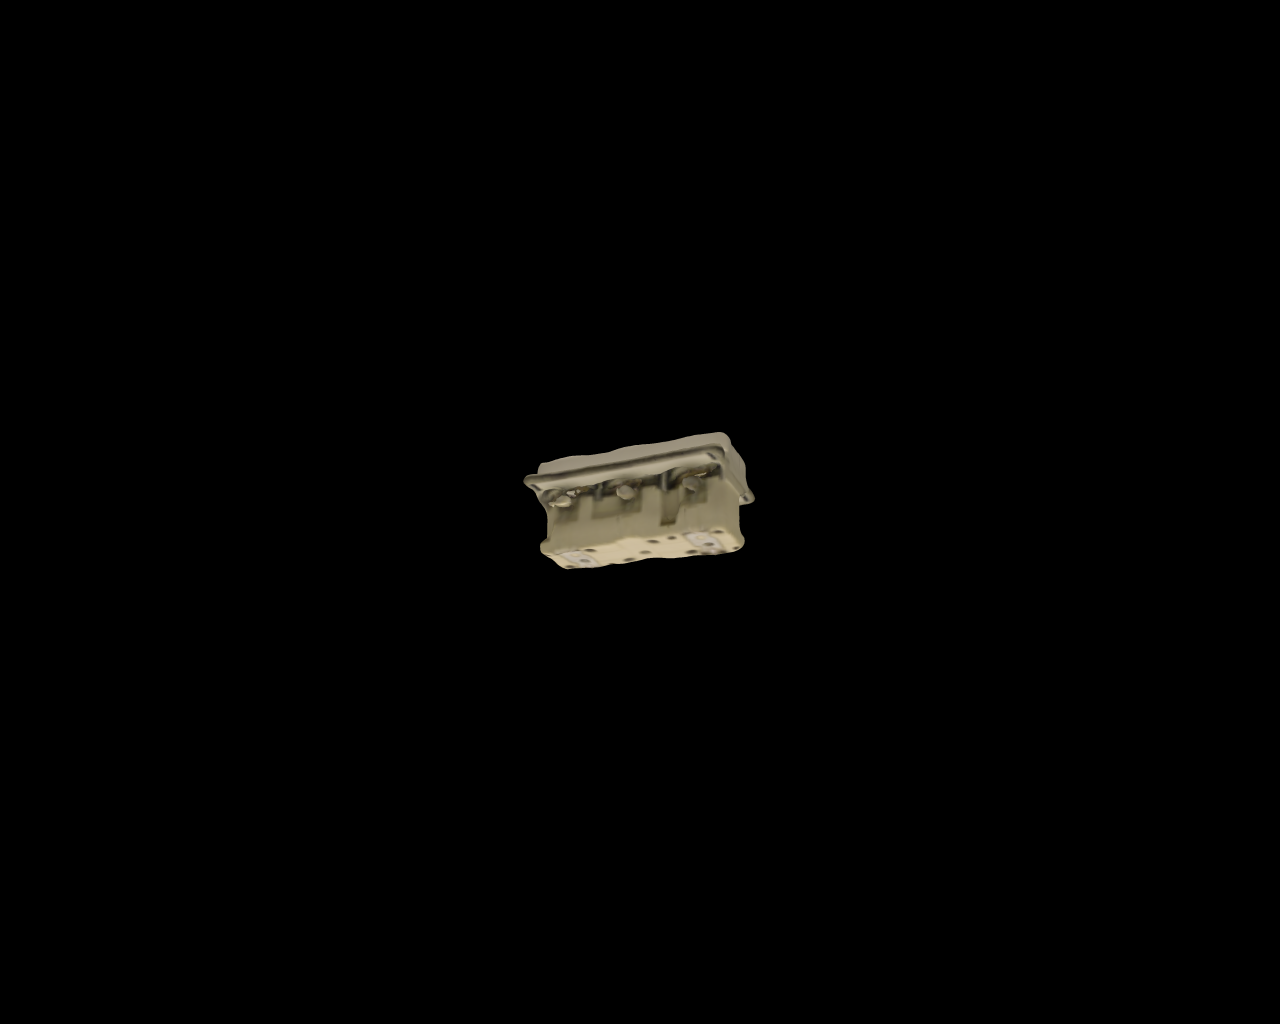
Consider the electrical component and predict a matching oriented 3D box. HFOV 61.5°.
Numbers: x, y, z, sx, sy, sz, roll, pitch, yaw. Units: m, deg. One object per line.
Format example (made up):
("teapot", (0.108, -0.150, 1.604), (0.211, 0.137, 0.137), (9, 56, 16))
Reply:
("electrical component", (0.001, -0.003, 0.650), (0.121, 0.063, 0.078), (-8, -23, 18))
